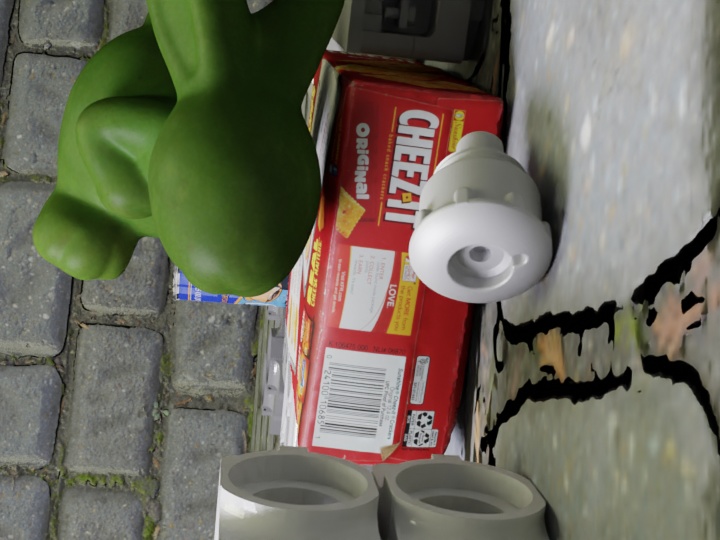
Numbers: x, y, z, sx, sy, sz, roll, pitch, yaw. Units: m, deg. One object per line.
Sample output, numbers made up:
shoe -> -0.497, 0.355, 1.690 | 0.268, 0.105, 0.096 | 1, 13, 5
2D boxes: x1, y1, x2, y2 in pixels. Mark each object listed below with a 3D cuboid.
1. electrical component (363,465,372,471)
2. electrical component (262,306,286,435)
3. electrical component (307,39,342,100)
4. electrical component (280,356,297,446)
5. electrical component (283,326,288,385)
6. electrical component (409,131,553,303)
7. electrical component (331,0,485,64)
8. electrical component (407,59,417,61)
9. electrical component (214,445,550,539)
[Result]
electrical component -> 0.009, 0.099, 0.545 | 0.055, 0.045, 0.045 | 109, 164, -61
electrical component -> -0.055, 0.050, 1.001 | 0.105, 0.060, 0.186 | 109, 164, -61
electrical component -> -0.017, -0.149, 0.871 | 0.077, 0.043, 0.079 | 70, -168, 19
electrical component -> -0.023, 0.096, 0.746 | 0.108, 0.056, 0.108 | -130, 45, -79
electrical component -> -0.035, 0.059, 0.883 | 0.080, 0.051, 0.080 | -176, 90, -83
electrical component -> 0.042, -0.023, 0.377 | 0.048, 0.048, 0.062 | 102, 176, -46
electrical component -> 0.028, -0.177, 0.501 | 0.089, 0.062, 0.150 | -110, 26, -72
electrical component -> 0.014, -0.134, 0.653 | 0.081, 0.043, 0.043 | 106, 166, -57
electrical component -> 0.010, 0.107, 0.307 | 0.186, 0.105, 0.060 | -125, 40, -78
